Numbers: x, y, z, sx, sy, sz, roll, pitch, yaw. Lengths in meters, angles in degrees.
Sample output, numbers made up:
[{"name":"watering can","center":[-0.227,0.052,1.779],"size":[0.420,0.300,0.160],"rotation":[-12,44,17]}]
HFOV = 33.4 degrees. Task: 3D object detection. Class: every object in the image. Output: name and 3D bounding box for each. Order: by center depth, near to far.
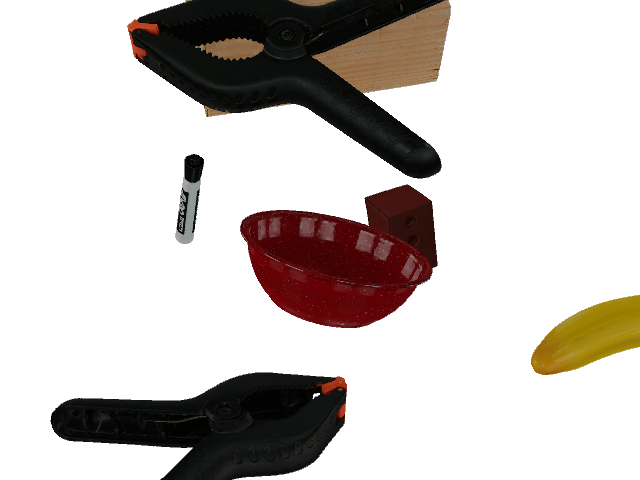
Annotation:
[{"name":"clamp","center":[-0.055,0.115,0.596],"size":[0.171,0.039,0.120],"rotation":[-9,35,-20]},{"name":"clamp","center":[-0.016,-0.108,0.661],"size":[0.210,0.164,0.036],"rotation":[0,-34,1]},{"name":"banana","center":[0.245,0.066,0.767],"size":[0.197,0.037,0.069],"rotation":[-1,33,-2]},{"name":"bowl","center":[0.008,0.028,0.877],"size":[0.162,0.055,0.162],"rotation":[12,18,-4]},{"name":"wood block","center":[-0.005,-0.180,0.908],"size":[0.206,0.090,0.091],"rotation":[-10,-35,-11]},{"name":"marker","center":[-0.130,-0.041,1.060],"size":[0.020,0.020,0.121],"rotation":[0,-39,-14]},{"name":"foam brick","center":[0.083,-0.009,1.092],"size":[0.053,0.078,0.051],"rotation":[-20,31,-18]}]
